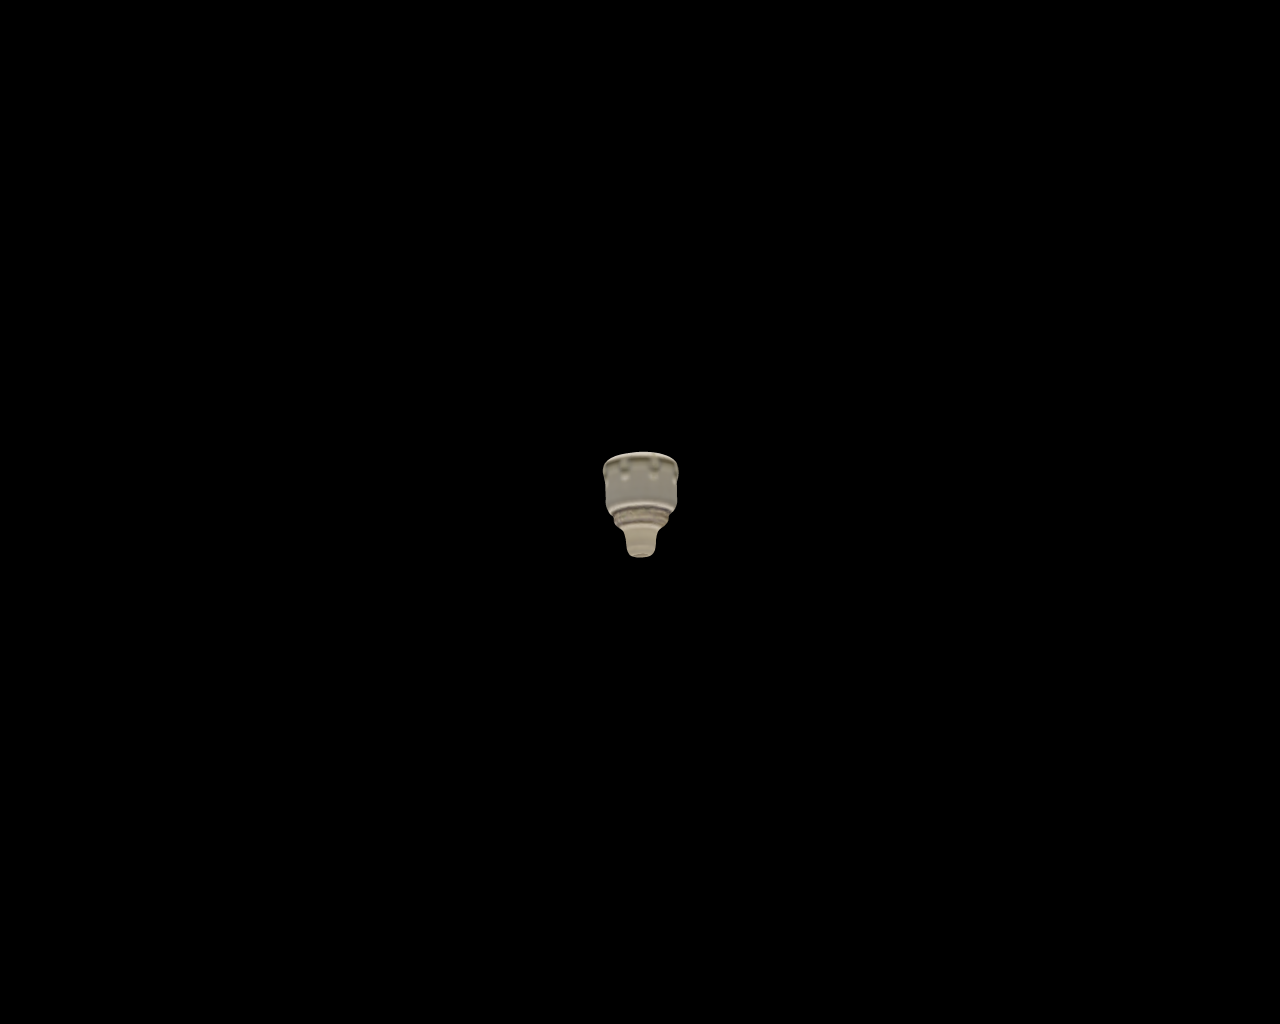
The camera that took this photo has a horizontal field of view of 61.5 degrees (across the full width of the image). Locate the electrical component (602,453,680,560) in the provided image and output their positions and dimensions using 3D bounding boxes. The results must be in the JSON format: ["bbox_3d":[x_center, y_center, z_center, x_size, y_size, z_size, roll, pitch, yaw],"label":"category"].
[{"bbox_3d":[0.001,-0.003,0.650,0.048,0.062,0.048,0,-13,0],"label":"electrical component"}]
